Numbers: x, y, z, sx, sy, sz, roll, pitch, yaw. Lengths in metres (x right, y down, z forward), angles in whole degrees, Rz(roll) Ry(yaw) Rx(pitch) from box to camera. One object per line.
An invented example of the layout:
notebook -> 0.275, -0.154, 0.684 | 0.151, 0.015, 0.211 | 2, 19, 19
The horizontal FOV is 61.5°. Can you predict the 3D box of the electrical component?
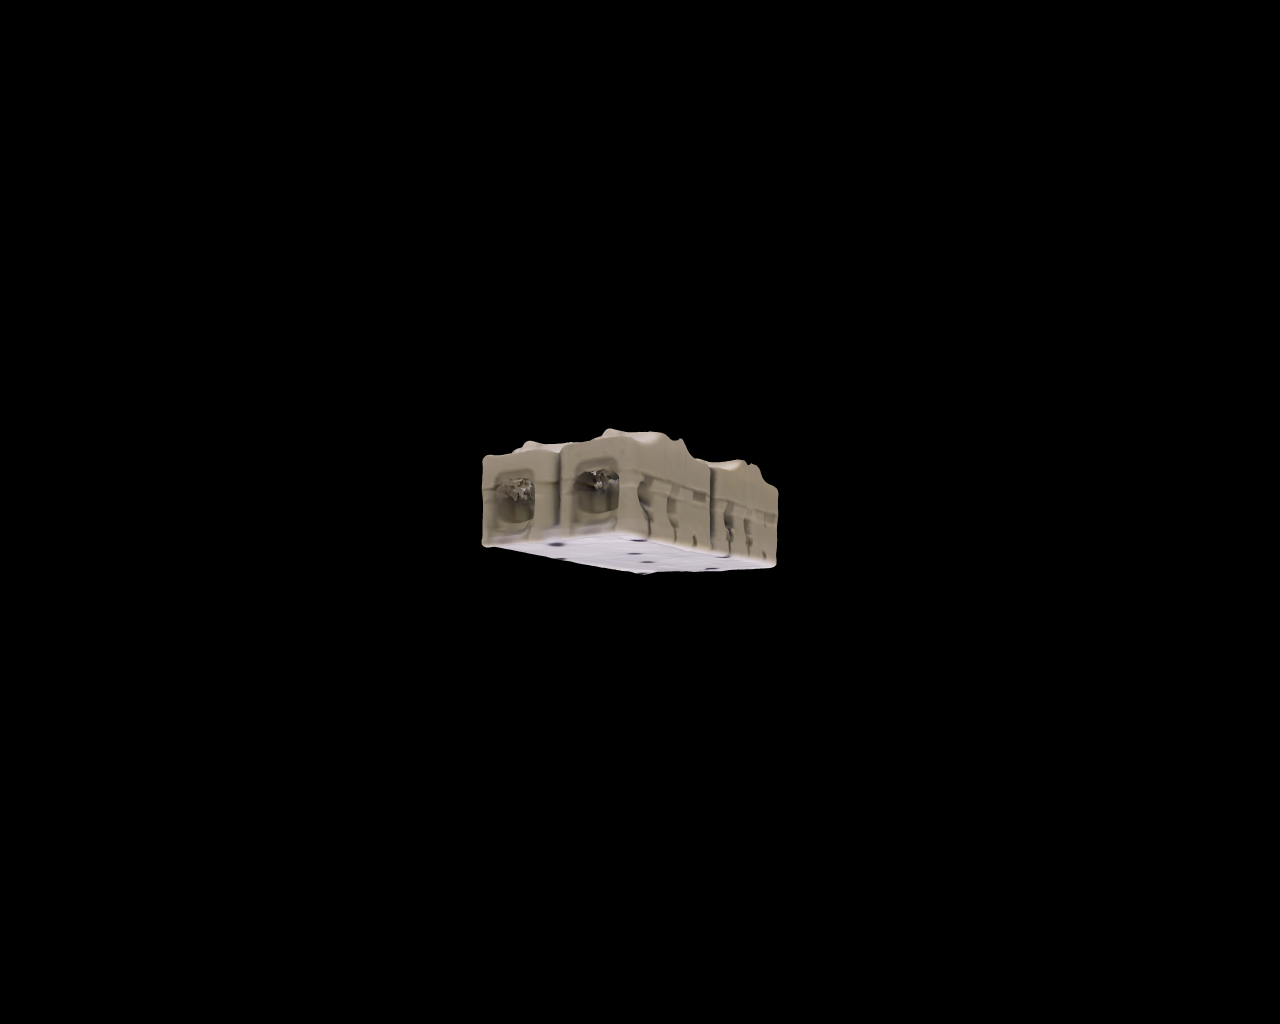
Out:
electrical component -> 0.001, -0.003, 0.650 | 0.105, 0.060, 0.186 | -6, -11, 31
